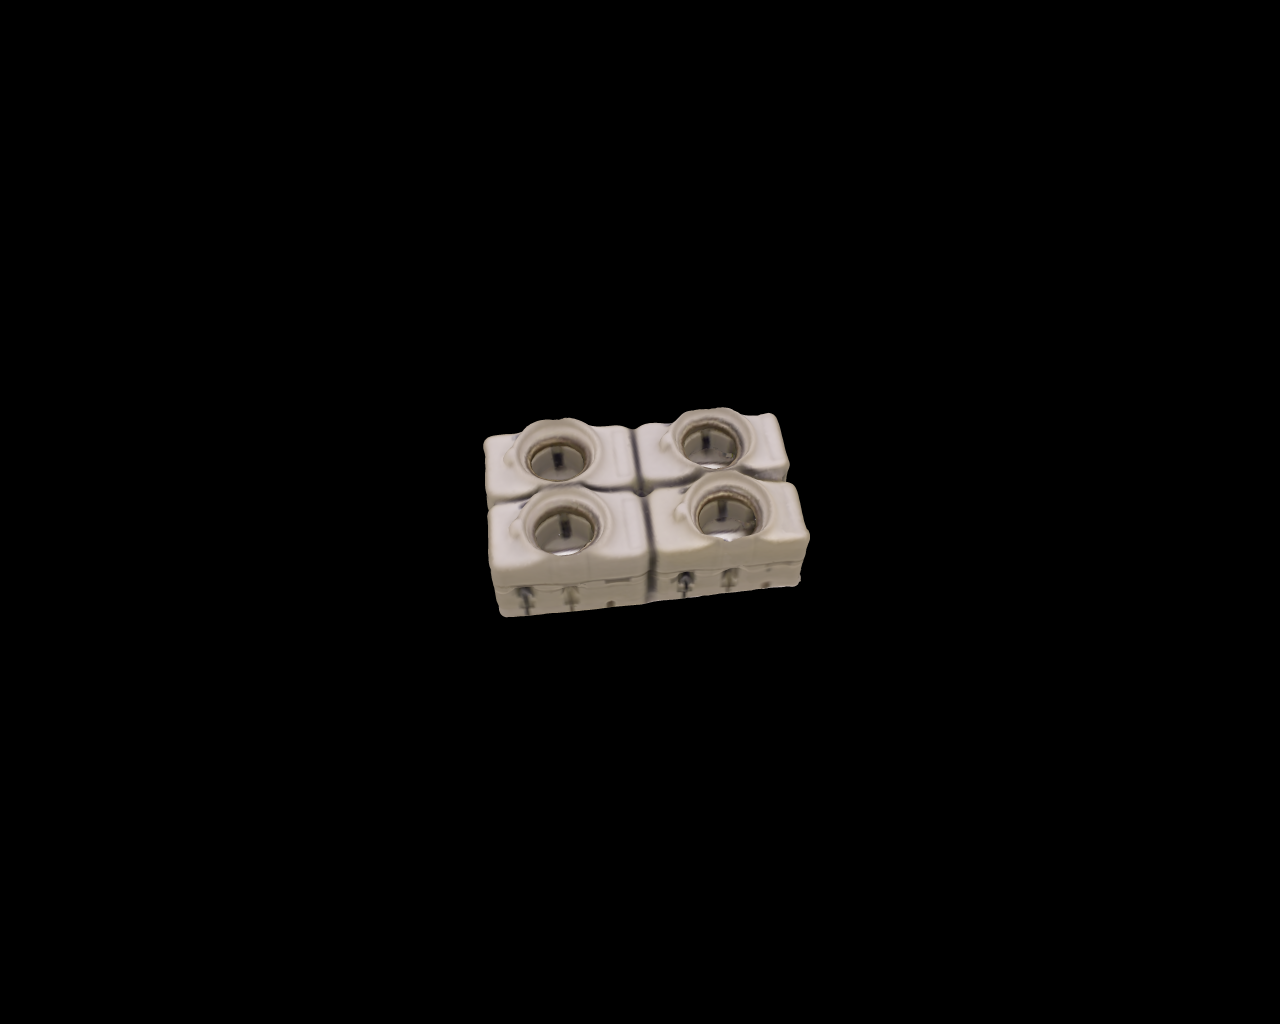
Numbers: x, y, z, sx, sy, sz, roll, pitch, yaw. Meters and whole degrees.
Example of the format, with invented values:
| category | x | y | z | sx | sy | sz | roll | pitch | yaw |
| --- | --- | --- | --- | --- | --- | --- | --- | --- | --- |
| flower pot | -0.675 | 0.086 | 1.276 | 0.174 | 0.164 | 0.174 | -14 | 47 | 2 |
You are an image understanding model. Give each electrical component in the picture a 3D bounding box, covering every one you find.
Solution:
| category | x | y | z | sx | sy | sz | roll | pitch | yaw |
| --- | --- | --- | --- | --- | --- | --- | --- | --- | --- |
| electrical component | 0.001 | -0.003 | 0.650 | 0.186 | 0.105 | 0.060 | -5 | -37 | -4 |
